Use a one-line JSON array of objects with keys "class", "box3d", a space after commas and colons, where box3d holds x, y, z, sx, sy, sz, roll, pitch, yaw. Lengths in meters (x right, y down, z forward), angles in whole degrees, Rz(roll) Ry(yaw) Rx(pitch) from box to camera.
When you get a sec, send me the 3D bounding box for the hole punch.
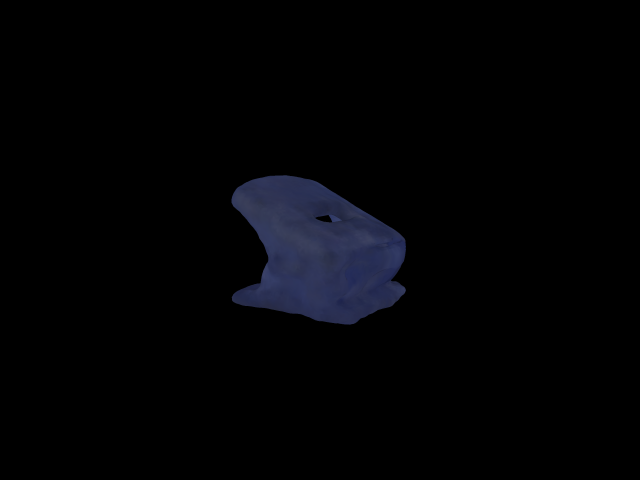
[{"class": "hole punch", "box3d": [0.004, 0.001, 0.400, 0.100, 0.091, 0.109, 6, 10, 32]}]
